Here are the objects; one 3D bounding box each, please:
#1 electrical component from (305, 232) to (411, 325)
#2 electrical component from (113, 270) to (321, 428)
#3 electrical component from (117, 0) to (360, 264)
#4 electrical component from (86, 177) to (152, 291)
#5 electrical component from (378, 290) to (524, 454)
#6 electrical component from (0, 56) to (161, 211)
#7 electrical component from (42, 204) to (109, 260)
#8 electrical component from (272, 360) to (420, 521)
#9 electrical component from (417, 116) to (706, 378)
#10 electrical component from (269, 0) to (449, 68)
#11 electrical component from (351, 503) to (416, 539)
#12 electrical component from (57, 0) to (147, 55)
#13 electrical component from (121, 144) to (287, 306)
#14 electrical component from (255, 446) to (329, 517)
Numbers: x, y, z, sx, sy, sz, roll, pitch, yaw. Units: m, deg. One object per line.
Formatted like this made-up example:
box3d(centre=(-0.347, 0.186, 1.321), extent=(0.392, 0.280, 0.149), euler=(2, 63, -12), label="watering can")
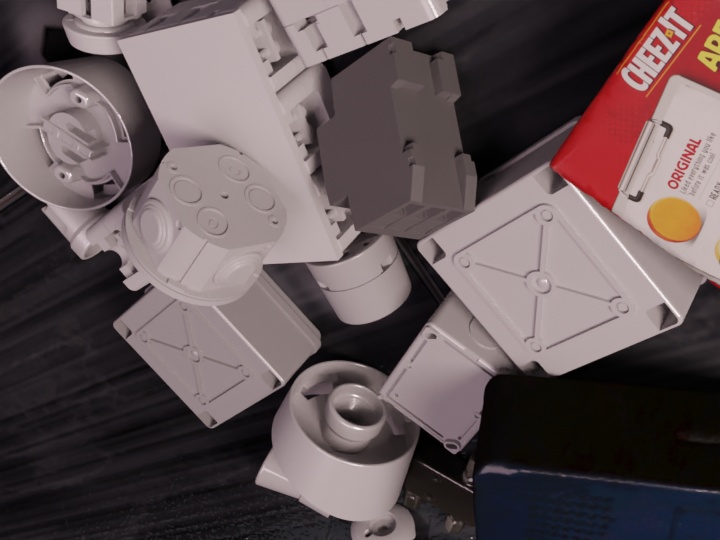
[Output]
box3d(centre=(0.000, 0.000, 0.652), extent=(0.055, 0.055, 0.047), euler=(-4, 125, 37), label="electrical component")
box3d(centre=(-0.101, 0.043, 0.755), extent=(0.108, 0.056, 0.109), euler=(48, 136, -7), label="electrical component")
box3d(centre=(-0.059, -0.083, 0.620), extent=(0.089, 0.061, 0.150), euler=(-2, 122, 36), label="electrical component")
box3d(centre=(-0.117, -0.037, 0.677), extent=(0.056, 0.089, 0.050), euler=(-27, 106, 45), label="electrical component")
box3d(centre=(0.060, 0.059, 0.652), extent=(0.062, 0.061, 0.096), euler=(36, 137, 6), label="electrical component")
box3d(centre=(-0.181, -0.089, 0.695), extent=(0.099, 0.064, 0.099), euler=(13, 118, 26), label="electrical component")
box3d(centre=(-0.200, -0.037, 0.773), extent=(0.046, 0.040, 0.040), euler=(46, 137, 3), label="electrical component")
box3d(centre=(-0.009, 0.111, 0.718), extent=(0.099, 0.099, 0.064), euler=(31, 129, 11), label="electrical component")
box3d(centre=(0.106, -0.008, 0.570), extent=(0.108, 0.056, 0.109), euler=(49, 136, -9), label="electrical component")
box3d(centre=(0.002, -0.147, 0.536), extent=(0.089, 0.050, 0.055), euler=(-11, 117, 40), label="electrical component")
box3d(centre=(0.020, 0.209, 0.814), extent=(0.048, 0.048, 0.062), euler=(15, 138, 25), label="electrical component")
box3d(centre=(-0.149, -0.159, 0.624), extent=(0.066, 0.048, 0.055), euler=(21, 126, 20), label="electrical component")
box3d(centre=(-0.083, -0.025, 0.580), extent=(0.080, 0.080, 0.051), euler=(41, 131, 0), label="electrical component")
box3d(centre=(-0.041, 0.159, 0.818), extent=(0.065, 0.044, 0.044), euler=(29, 135, 6), label="electrical component")
